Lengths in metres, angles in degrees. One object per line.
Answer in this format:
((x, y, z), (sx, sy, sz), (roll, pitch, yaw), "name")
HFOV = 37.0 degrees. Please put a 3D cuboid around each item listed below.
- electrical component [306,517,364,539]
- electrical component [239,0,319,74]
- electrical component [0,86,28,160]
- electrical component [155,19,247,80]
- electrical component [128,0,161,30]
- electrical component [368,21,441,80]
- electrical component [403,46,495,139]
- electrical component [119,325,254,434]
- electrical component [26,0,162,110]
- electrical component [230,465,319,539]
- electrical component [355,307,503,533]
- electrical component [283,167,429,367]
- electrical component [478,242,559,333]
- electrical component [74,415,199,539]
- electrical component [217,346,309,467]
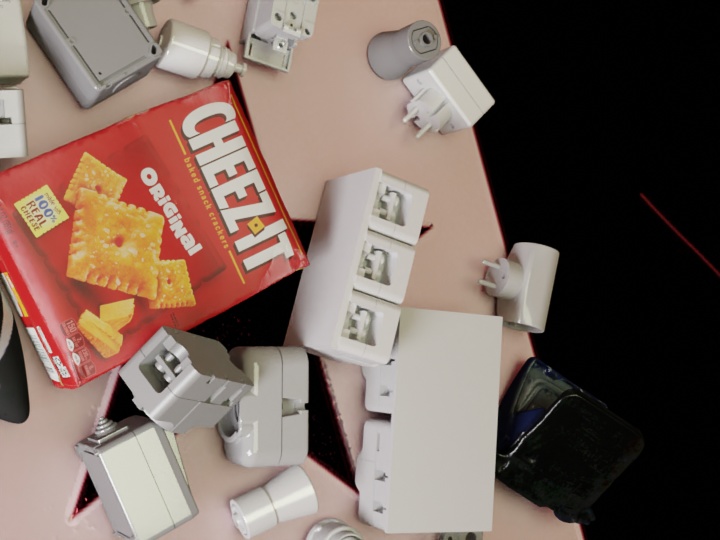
((-0.014, 0.233, 0.891), (0.048, 0.062, 0.048), (2, 86, -29), "electrical component")
((-0.065, -0.209, 0.888), (0.042, 0.064, 0.081), (14, 80, -28), "electrical component")
((-0.284, -0.099, 0.759), (0.089, 0.050, 0.055), (-6, 105, -24), "electrical component")
((-0.129, -0.172, 0.864), (0.078, 0.040, 0.040), (15, 80, -28), "electrical component")
((-0.176, -0.218, 0.839), (0.043, 0.043, 0.062), (-21, 99, -28), "electrical component")
((0.041, -0.195, 0.945), (0.044, 0.065, 0.044), (2, 86, -29), "electrical component")
((0.069, -0.150, 0.968), (0.076, 0.047, 0.065), (-46, 108, -23), "electrical component")
((-0.130, 0.084, 0.798), (0.055, 0.089, 0.050), (-45, 67, 7), "electrical component")
((-0.206, -0.179, 0.813), (0.062, 0.061, 0.096), (-37, 97, -26), "electrical component")
((-0.072, 0.190, 0.875), (0.065, 0.044, 0.044), (-22, 98, -24), "electrical component")
((0.059, 0.130, 0.939), (0.105, 0.060, 0.186), (7, 84, -29), "electrical component")
((0.000, 0.000, 0.897), (0.062, 0.089, 0.150), (20, 78, -27), "electrical component")
((0.143, 0.012, 1.002), (0.079, 0.044, 0.077), (18, 78, -27), "electrical component")
((-0.168, 0.150, 0.811), (0.061, 0.062, 0.096), (-26, 99, -28), "electrical component")
((-0.079, 0.109, 0.867), (0.059, 0.054, 0.095), (2, 86, -29), "electrical component")
